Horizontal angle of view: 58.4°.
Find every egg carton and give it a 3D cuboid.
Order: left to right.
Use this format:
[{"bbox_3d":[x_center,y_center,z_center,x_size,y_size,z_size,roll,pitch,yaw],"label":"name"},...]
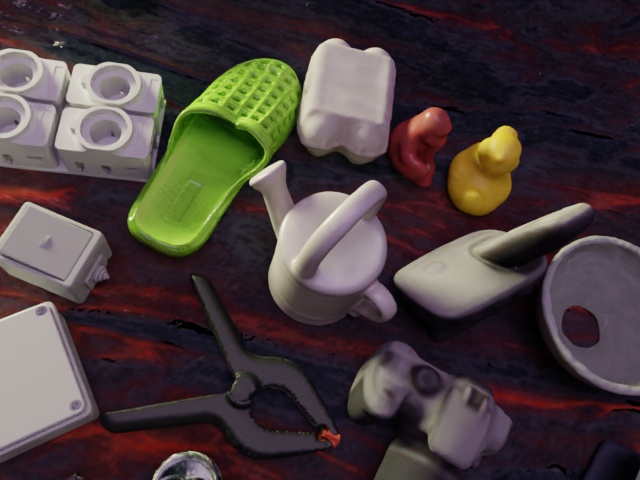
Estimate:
[{"bbox_3d":[0.032,-0.162,0.664,0.107,0.069,0.150,10,67,-6],"label":"egg carton"}]

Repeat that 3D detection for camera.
[{"bbox_3d":[0.088,0.182,0.517,0.143,0.100,0.137,31,66,3],"label":"camera"}]

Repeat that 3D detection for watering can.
[{"bbox_3d":[0.003,0.003,0.523,0.173,0.194,0.101,26,66,1],"label":"watering can"}]

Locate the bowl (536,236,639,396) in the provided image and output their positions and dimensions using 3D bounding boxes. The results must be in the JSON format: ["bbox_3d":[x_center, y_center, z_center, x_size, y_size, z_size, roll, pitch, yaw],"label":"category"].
[{"bbox_3d":[0.297,0.085,0.610,0.167,0.074,0.167,4,67,-9],"label":"bowl"}]

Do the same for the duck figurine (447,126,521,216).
[{"bbox_3d":[0.194,-0.084,0.653,0.077,0.086,0.105,29,66,2],"label":"duck figurine"}]

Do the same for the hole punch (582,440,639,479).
[{"bbox_3d":[0.313,0.249,0.537,0.101,0.091,0.109,37,66,6],"label":"hole punch"}]

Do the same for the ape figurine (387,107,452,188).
[{"bbox_3d":[0.119,-0.114,0.648,0.078,0.092,0.076,-40,79,-22],"label":"ape figurine"}]

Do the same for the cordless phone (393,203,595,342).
[{"bbox_3d":[0.163,0.020,0.551,0.148,0.185,0.094,-27,75,-19],"label":"cordless phone"}]

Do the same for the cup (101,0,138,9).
[{"bbox_3d":[-0.226,-0.313,0.664,0.117,0.095,0.092,25,66,1],"label":"cup"}]
